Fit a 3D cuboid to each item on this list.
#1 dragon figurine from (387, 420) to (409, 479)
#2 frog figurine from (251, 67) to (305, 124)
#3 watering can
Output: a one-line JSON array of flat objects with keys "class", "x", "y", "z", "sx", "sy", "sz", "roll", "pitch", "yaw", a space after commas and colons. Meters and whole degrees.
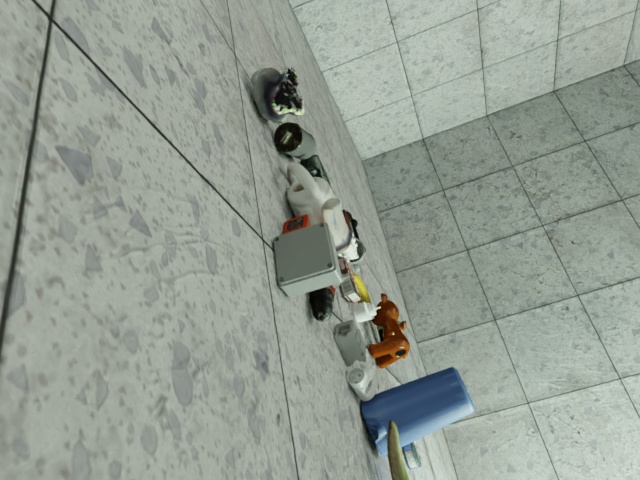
[{"class": "dragon figurine", "x": 0.165, "y": 0.580, "z": 0.975, "sx": 0.121, "sy": 0.414, "sz": 0.242, "roll": -23, "pitch": -12, "yaw": 18}, {"class": "frog figurine", "x": -0.119, "y": -0.349, "z": 1.240, "sx": 0.161, "sy": 0.124, "sz": 0.135, "roll": 25, "pitch": -23, "yaw": 52}, {"class": "watering can", "x": 0.004, "y": -0.058, "z": 1.154, "sx": 0.104, "sy": 0.220, "sz": 0.353, "roll": -30, "pitch": 28, "yaw": -6}]
